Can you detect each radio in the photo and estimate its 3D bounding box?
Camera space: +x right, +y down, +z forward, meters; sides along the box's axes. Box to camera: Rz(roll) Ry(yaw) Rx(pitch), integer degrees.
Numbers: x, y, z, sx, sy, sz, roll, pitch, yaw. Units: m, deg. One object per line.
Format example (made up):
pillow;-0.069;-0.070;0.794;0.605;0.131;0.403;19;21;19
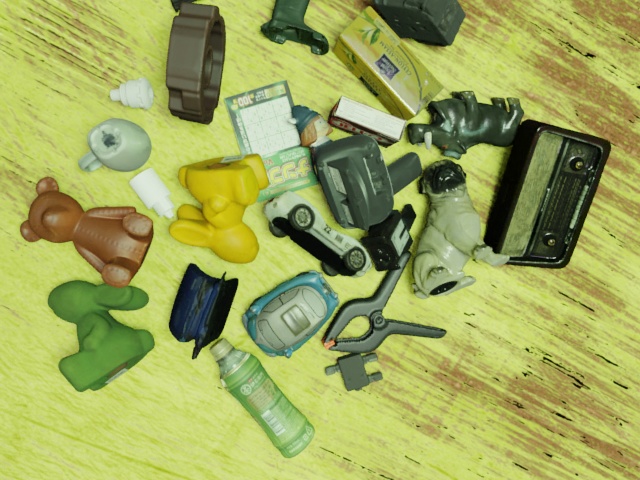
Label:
radio;0.363;-0.069;0.870;0.131;0.073;0.229;9;112;-6

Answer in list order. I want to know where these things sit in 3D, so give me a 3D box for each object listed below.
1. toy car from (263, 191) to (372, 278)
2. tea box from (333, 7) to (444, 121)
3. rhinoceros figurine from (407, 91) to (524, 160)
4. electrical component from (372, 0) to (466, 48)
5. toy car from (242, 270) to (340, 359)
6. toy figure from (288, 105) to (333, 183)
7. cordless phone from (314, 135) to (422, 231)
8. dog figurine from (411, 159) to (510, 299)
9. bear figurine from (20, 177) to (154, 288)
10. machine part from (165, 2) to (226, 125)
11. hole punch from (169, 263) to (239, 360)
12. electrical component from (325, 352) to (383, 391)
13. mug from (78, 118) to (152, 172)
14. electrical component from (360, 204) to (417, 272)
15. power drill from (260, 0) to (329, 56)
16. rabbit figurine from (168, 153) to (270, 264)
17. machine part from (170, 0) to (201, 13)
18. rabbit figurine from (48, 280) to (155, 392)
toy car;-0.002;-0.003;0.854;0.201;0.073;0.056;37;59;-23
tea box;0.105;-0.271;0.851;0.169;0.098;0.068;44;89;-5
rhinoceros figurine;0.238;-0.189;0.884;0.190;0.073;0.112;-2;107;-9
electrical component;0.155;-0.351;0.831;0.134;0.115;0.058;25;94;-50
toy car;-0.044;0.125;0.865;0.162;0.103;0.109;-34;97;0
toy figure;0.003;-0.151;0.869;0.058;0.064;0.154;-23;101;12
cordless phone;0.091;-0.112;0.842;0.184;0.089;0.146;-36;123;-25
dog figurine;0.191;-0.018;0.882;0.172;0.121;0.191;-32;60;17
bear figurine;-0.358;-0.018;0.817;0.196;0.132;0.120;25;87;-12
machine part;-0.182;-0.258;0.794;0.056;0.179;0.179;8;93;-3
hole punch;-0.193;0.100;0.848;0.092;0.116;0.142;22;92;2
electrical component;0.058;0.227;0.920;0.094;0.021;0.063;-15;96;-4
mug;-0.321;-0.142;0.819;0.109;0.107;0.080;-28;95;-4
electrical component;0.117;-0.013;0.881;0.048;0.119;0.074;-8;128;35
power drill;0.000;-0.404;0.842;0.232;0.086;0.207;12;97;-4
rabbit figurine;-0.152;-0.036;0.840;0.162;0.122;0.173;-11;116;1
machine part;-0.225;-0.437;0.842;0.084;0.039;0.138;-24;98;6
rabbit figurine;-0.349;0.127;0.835;0.159;0.121;0.170;-36;81;-5
